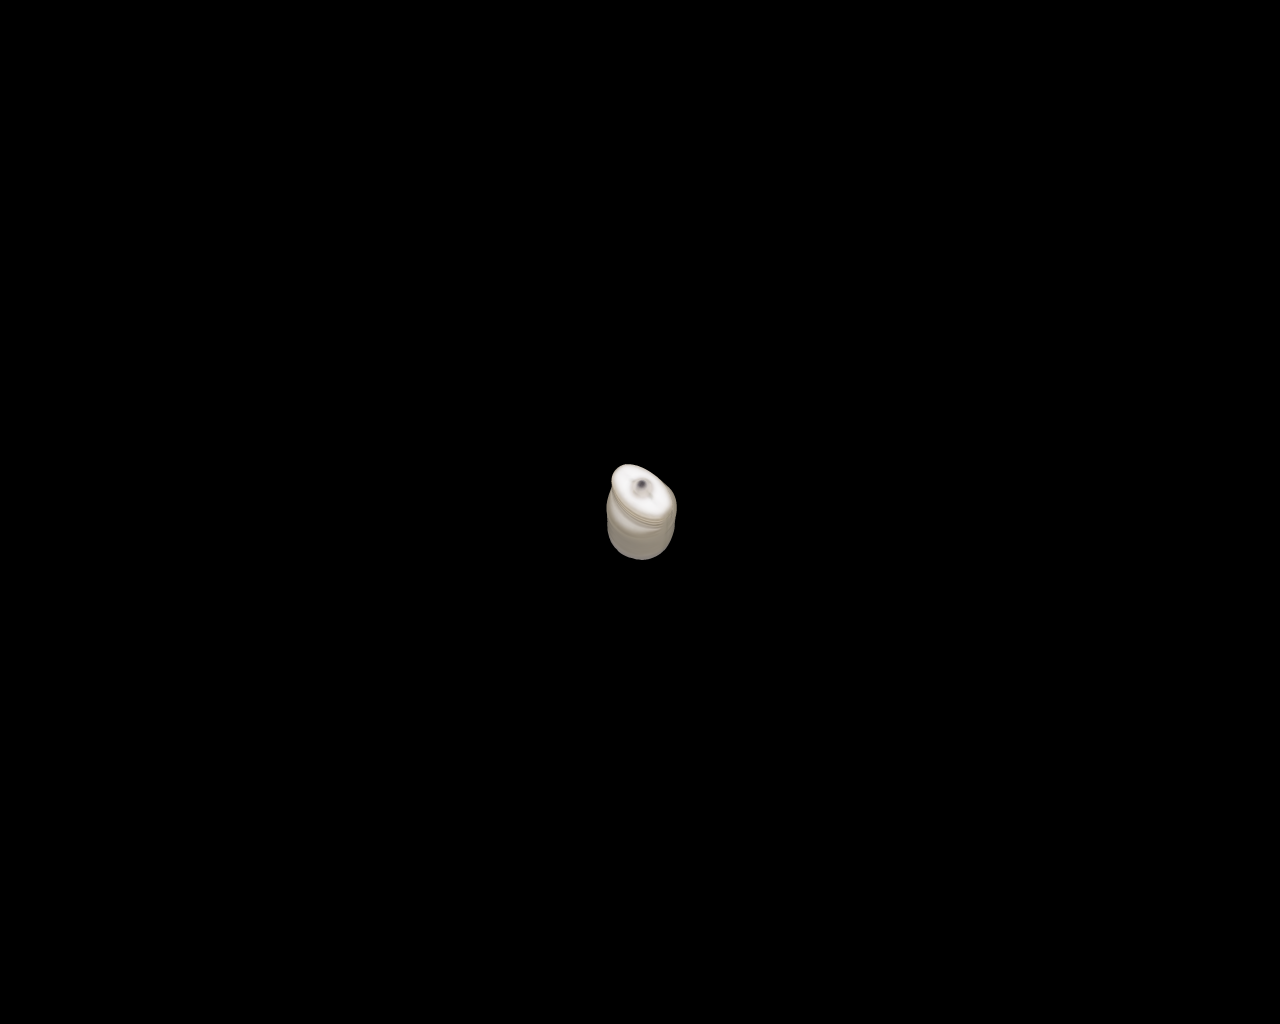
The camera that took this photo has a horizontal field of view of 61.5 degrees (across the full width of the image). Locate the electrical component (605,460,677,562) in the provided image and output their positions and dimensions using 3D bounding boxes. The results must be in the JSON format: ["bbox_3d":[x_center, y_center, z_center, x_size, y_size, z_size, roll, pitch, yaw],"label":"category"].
[{"bbox_3d":[0.001,-0.003,0.650,0.043,0.043,0.080,0,-20,0],"label":"electrical component"}]
